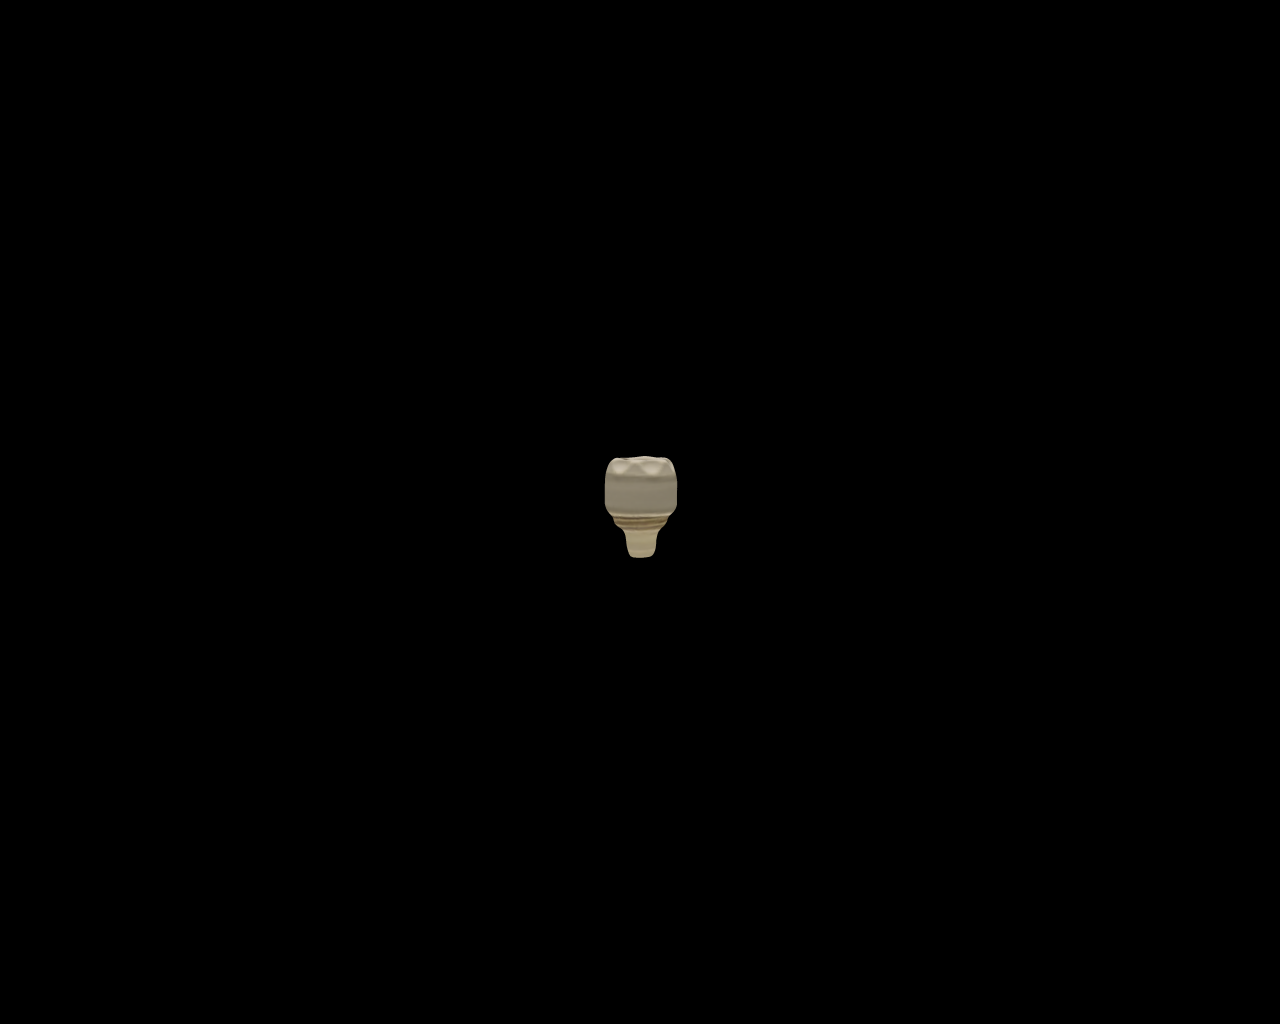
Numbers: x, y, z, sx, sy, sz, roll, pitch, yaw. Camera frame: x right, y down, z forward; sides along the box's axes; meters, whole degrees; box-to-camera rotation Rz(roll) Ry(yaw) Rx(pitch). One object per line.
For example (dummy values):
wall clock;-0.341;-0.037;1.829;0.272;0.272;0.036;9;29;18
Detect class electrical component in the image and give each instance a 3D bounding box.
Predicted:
electrical component;0.001;-0.003;0.650;0.043;0.062;0.043;0;7;0
